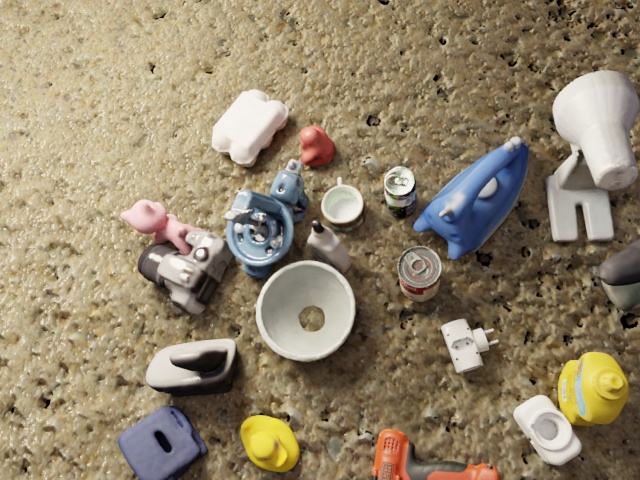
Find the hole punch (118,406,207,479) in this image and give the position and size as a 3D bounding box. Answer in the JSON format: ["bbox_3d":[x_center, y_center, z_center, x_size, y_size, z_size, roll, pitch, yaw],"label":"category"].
[{"bbox_3d":[-0.252,0.328,0.920,0.101,0.091,0.108,-41,69,-6],"label":"hole punch"}]

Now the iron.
[{"bbox_3d":[0.274,-0.097,0.955,0.118,0.141,0.258,40,81,20],"label":"iron"}]

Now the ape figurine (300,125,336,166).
[{"bbox_3d":[-0.012,-0.180,1.059,0.076,0.092,0.078,27,77,18],"label":"ape figurine"}]

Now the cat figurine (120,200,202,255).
[{"bbox_3d":[-0.288,-0.030,1.039,0.127,0.118,0.067,23,76,17],"label":"cat figurine"}]

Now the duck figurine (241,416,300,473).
[{"bbox_3d":[-0.086,0.319,0.898,0.104,0.086,0.077,36,80,19],"label":"duck figurine"}]

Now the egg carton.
[{"bbox_3d":[-0.135,-0.217,1.106,0.107,0.069,0.150,32,79,19],"label":"egg carton"}]

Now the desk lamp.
[{"bbox_3d":[0.431,-0.125,0.900,0.117,0.214,0.203,-3,70,9],"label":"desk lamp"}]

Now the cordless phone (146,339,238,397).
[{"bbox_3d":[-0.218,0.194,0.911,0.147,0.185,0.094,-11,69,6],"label":"cordless phone"}]

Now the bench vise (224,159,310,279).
[{"bbox_3d":[-0.100,-0.055,0.961,0.121,0.220,0.207,5,71,11],"label":"bench vise"}]

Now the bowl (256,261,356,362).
[{"bbox_3d":[-0.019,0.124,0.962,0.167,0.075,0.167,-3,70,9],"label":"bowl"}]

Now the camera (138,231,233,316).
[{"bbox_3d":[-0.247,0.041,1.016,0.136,0.101,0.143,22,76,16],"label":"camera"}]

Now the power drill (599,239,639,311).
[{"bbox_3d":[0.492,0.037,0.835,0.229,0.209,0.075,-23,68,1],"label":"power drill"}]

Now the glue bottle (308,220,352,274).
[{"bbox_3d":[0.009,0.003,0.947,0.078,0.173,0.037,35,80,19],"label":"glue bottle"}]
